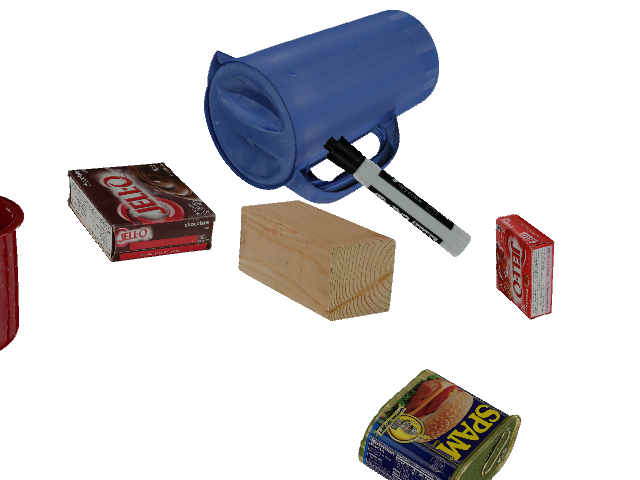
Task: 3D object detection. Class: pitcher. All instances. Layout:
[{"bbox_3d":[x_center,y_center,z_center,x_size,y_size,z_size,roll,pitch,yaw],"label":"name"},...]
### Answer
[{"bbox_3d":[0.016,-0.146,1.098,0.242,0.149,0.145,-29,32,-36],"label":"pitcher"}]

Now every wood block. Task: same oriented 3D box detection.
[{"bbox_3d":[-0.009,0.020,1.300,0.090,0.090,0.206,-7,19,-34],"label":"wood block"}]

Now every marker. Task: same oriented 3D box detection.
[{"bbox_3d":[0.052,-0.032,0.743,0.121,0.020,0.020,38,-4,-5],"label":"marker"}]

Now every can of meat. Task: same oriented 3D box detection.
[{"bbox_3d":[0.091,0.154,0.819,0.084,0.057,0.101,28,39,28],"label":"can of meat"}]

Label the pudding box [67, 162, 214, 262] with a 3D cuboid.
[{"bbox_3d":[-0.153,-0.026,0.898,0.089,0.039,0.114,-7,28,-31],"label":"pudding box"}]

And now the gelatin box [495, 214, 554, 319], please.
[{"bbox_3d":[0.214,0.027,1.124,0.030,0.089,0.073,-14,29,-16],"label":"gelatin box"}]

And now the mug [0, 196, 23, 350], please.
[{"bbox_3d":[-0.233,0.026,0.638,0.093,0.081,0.117,20,28,33],"label":"mug"}]
